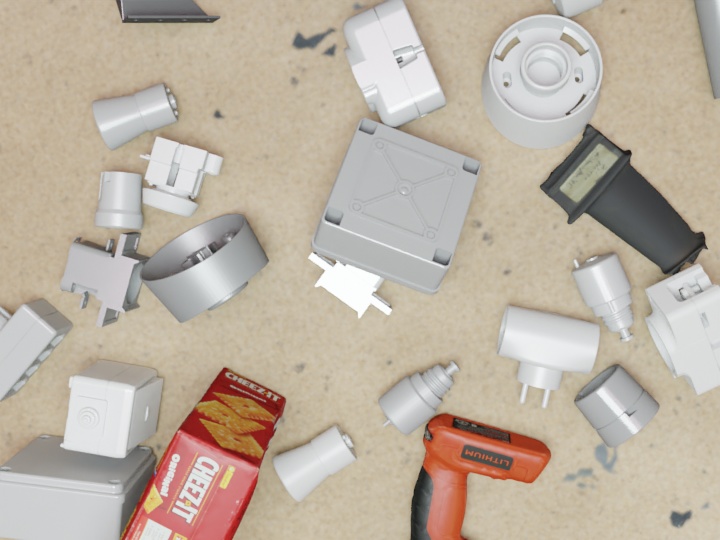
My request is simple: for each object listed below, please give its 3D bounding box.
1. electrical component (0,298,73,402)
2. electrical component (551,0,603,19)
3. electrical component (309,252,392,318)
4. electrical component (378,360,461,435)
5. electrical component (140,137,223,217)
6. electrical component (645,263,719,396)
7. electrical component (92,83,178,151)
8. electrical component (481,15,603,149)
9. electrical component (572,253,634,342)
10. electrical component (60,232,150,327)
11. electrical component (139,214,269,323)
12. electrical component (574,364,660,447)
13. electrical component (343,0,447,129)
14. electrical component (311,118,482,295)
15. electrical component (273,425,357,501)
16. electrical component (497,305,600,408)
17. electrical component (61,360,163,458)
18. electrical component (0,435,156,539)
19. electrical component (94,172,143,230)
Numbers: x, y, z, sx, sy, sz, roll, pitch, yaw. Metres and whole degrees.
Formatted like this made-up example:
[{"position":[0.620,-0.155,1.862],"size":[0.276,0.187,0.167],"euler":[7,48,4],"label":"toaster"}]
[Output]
[{"position":[-0.306,0.056,0.921],"size":[0.076,0.047,0.083],"euler":[41,96,-1],"label":"electrical component"},{"position":[0.188,-0.233,0.870],"size":[0.078,0.040,0.040],"euler":[-22,93,5],"label":"electrical component"},{"position":[0.000,0.000,0.901],"size":[0.081,0.042,0.063],"euler":[35,92,-1],"label":"electrical component"},{"position":[0.051,0.105,0.907],"size":[0.078,0.040,0.040],"euler":[-40,92,6],"label":"electrical component"},{"position":[-0.154,-0.076,0.902],"size":[0.066,0.048,0.055],"euler":[16,88,2],"label":"electrical component"},{"position":[0.269,0.050,0.869],"size":[0.056,0.050,0.089],"euler":[-27,121,5],"label":"electrical component"},{"position":[-0.186,-0.131,0.902],"size":[0.065,0.044,0.044],"euler":[-19,94,0],"label":"electrical component"},{"position":[0.149,-0.155,0.879],"size":[0.099,0.064,0.099],"euler":[-1,81,4],"label":"electrical component"},{"position":[0.206,0.022,0.891],"size":[0.040,0.040,0.078],"euler":[-24,93,5],"label":"electrical component"},{"position":[-0.217,0.004,0.914],"size":[0.064,0.042,0.081],"euler":[17,95,3],"label":"electrical component"},{"position":[-0.126,-0.003,0.882],"size":[0.099,0.099,0.064],"euler":[-34,98,6],"label":"electrical component"},{"position":[0.212,0.111,0.892],"size":[0.055,0.055,0.047],"euler":[-41,88,6],"label":"electrical component"},{"position":[0.025,-0.166,0.878],"size":[0.059,0.053,0.095],"euler":[-24,93,5],"label":"electrical component"},{"position":[0.030,-0.051,0.861],"size":[0.109,0.056,0.108],"euler":[21,62,-2],"label":"electrical component"},{"position":[-0.036,0.162,0.918],"size":[0.065,0.044,0.044],"euler":[-32,92,1],"label":"electrical component"},{"position":[0.153,0.075,0.897],"size":[0.077,0.043,0.079],"euler":[12,96,2],"label":"electrical component"},{"position":[-0.206,0.116,0.896],"size":[0.061,0.096,0.061],"euler":[9,95,2],"label":"electrical component"},{"position":[-0.237,0.184,0.898],"size":[0.109,0.108,0.056],"euler":[6,98,3],"label":"electrical component"},{"position":[-0.203,-0.058,0.909],"size":[0.040,0.040,0.046],"euler":[4,90,3],"label":"electrical component"}]
